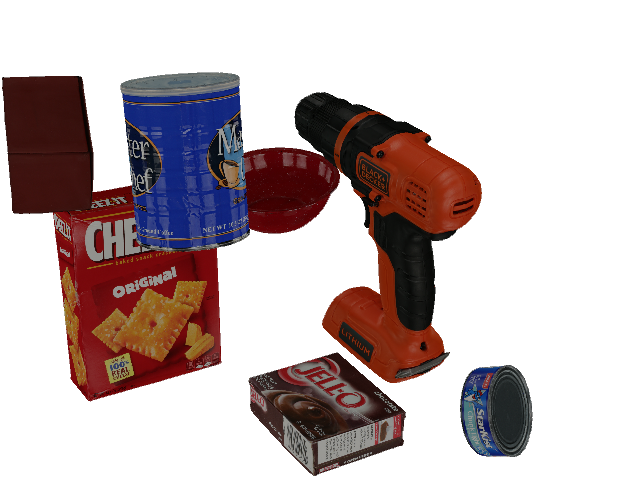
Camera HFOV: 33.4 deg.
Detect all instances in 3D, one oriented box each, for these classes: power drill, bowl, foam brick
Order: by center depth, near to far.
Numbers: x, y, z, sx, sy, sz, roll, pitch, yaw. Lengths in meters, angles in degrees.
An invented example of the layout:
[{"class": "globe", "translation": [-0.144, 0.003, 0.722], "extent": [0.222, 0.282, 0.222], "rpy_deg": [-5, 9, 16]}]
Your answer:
[{"class": "foam brick", "translation": [-0.176, -0.062, 0.688], "extent": [0.051, 0.078, 0.053], "rpy_deg": [-4, -43, -16]}, {"class": "power drill", "translation": [0.039, -0.003, 0.789], "extent": [0.057, 0.188, 0.185], "rpy_deg": [-19, 36, -28]}, {"class": "bowl", "translation": [-0.056, -0.055, 1.328], "extent": [0.162, 0.055, 0.162], "rpy_deg": [-1, 33, 1]}]

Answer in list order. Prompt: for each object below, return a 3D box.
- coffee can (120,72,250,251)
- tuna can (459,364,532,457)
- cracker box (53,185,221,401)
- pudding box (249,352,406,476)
[{"class": "coffee can", "translation": [-0.117, -0.071, 0.937], "extent": [0.103, 0.140, 0.103], "rpy_deg": [-3, 16, 1]}, {"class": "tuna can", "translation": [0.167, 0.162, 1.012], "extent": [0.034, 0.086, 0.085], "rpy_deg": [-8, -5, 36]}, {"class": "cracker box", "translation": [-0.195, 0.051, 1.165], "extent": [0.163, 0.214, 0.072], "rpy_deg": [-12, 24, -29]}, {"class": "pudding box", "translation": [0.004, 0.142, 0.893], "extent": [0.089, 0.039, 0.114], "rpy_deg": [-14, 30, -27]}]
